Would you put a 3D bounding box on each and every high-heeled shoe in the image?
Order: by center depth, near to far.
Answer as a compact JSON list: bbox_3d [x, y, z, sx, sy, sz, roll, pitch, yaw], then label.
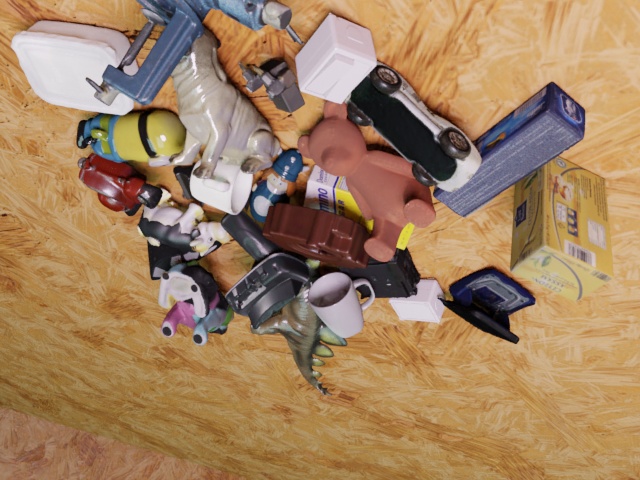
[{"bbox_3d":[-0.278,0.026,1.104,0.145,0.086,0.248,-5,166,-17],"label":"high-heeled shoe"}]

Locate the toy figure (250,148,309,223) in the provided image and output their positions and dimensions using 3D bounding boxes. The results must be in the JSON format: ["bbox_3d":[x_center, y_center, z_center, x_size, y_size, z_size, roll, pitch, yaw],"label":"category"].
[{"bbox_3d":[-0.068,-0.084,0.859,0.064,0.058,0.154,11,145,-20],"label":"toy figure"}]

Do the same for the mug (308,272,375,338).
[{"bbox_3d":[0.045,0.114,0.946,0.109,0.081,0.107,-29,128,-4],"label":"mug"}]

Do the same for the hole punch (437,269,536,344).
[{"bbox_3d":[0.291,0.109,0.928,0.142,0.092,0.116,30,171,-17],"label":"hole punch"}]

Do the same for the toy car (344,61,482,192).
[{"bbox_3d":[0.112,-0.143,0.676,0.202,0.056,0.073,44,136,4],"label":"toy car"}]

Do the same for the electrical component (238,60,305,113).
[{"bbox_3d":[-0.062,-0.199,0.690,0.102,0.045,0.078,40,160,51],"label":"electrical component"}]

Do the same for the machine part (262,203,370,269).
[{"bbox_3d":[-0.002,-0.003,0.839,0.179,0.056,0.179,17,171,3],"label":"machine part"}]

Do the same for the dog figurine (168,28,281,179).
[{"bbox_3d":[-0.127,-0.193,0.735,0.121,0.172,0.190,22,118,35],"label":"dog figurine"}]

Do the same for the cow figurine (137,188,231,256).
[{"bbox_3d":[-0.244,-0.018,0.958,0.168,0.098,0.068,25,160,19],"label":"cow figurine"}]

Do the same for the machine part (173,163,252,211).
[{"bbox_3d":[-0.182,-0.089,0.920,0.139,0.039,0.084,11,137,14],"label":"machine part"}]

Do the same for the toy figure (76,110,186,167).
[{"bbox_3d":[-0.297,-0.164,0.844,0.180,0.082,0.089,12,143,14],"label":"toy figure"}]

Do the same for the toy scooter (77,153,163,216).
[{"bbox_3d":[-0.355,-0.097,0.919,0.135,0.075,0.184,29,165,-30],"label":"toy scooter"}]

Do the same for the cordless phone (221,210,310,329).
[{"bbox_3d":[-0.124,0.047,0.929,0.146,0.089,0.184,-40,97,24],"label":"cordless phone"}]

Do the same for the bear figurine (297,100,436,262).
[{"bbox_3d":[0.056,-0.087,0.728,0.196,0.132,0.120,38,126,-13],"label":"bear figurine"}]

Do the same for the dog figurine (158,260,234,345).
[{"bbox_3d":[-0.233,0.119,1.112,0.109,0.219,0.191,4,101,15],"label":"dog figurine"}]

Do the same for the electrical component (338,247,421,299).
[{"bbox_3d":[0.101,0.047,0.944,0.115,0.058,0.134,-9,135,30],"label":"electrical component"}]

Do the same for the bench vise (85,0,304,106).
[{"bbox_3d":[-0.153,-0.238,0.584,0.224,0.240,0.129,33,177,2],"label":"bench vise"}]

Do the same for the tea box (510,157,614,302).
[{"bbox_3d":[0.302,-0.021,0.676,0.098,0.170,0.068,26,141,-5],"label":"tea box"}]

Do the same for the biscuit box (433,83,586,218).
[{"bbox_3d":[0.236,-0.108,0.688,0.063,0.059,0.202,33,142,-15],"label":"biscuit box"}]

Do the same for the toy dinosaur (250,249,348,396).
[{"bbox_3d":[-0.035,0.155,1.071,0.199,0.105,0.470,9,131,10],"label":"toy dinosaur"}]
